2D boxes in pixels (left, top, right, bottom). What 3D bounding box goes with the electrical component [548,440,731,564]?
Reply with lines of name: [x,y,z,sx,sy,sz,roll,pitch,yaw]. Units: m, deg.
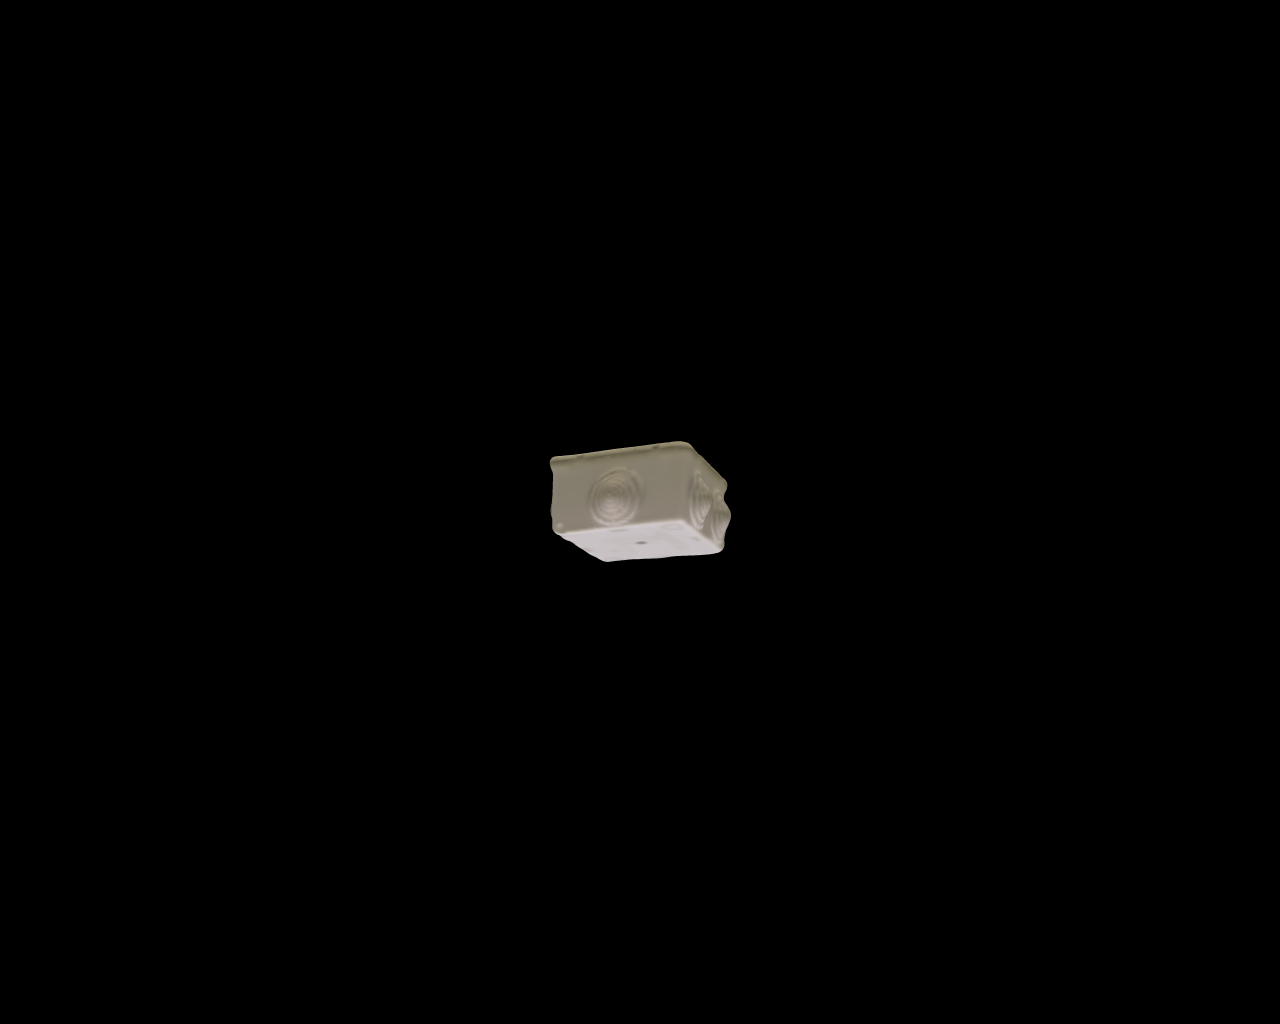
electrical component: [0.001,-0.003,0.650,0.100,0.048,0.099,-6,-17,19]
